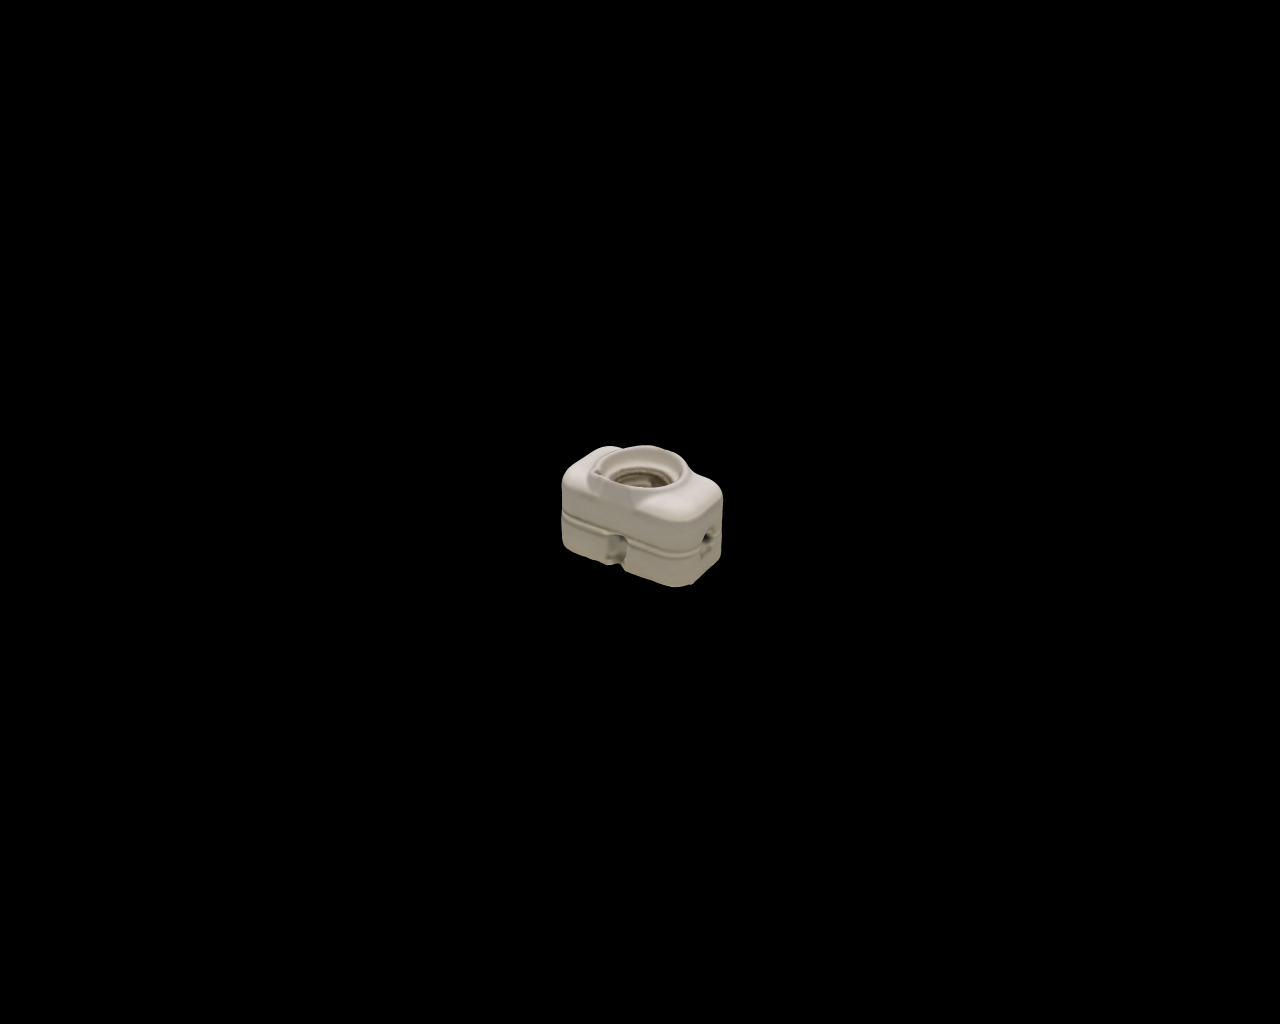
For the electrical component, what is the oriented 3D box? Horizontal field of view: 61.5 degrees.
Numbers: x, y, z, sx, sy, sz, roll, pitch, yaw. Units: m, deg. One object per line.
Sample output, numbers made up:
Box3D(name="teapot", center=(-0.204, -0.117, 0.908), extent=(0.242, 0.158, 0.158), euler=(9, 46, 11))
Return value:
Box3D(name="electrical component", center=(0.001, -0.003, 0.650), extent=(0.095, 0.059, 0.054), euler=(20, 36, 29))
